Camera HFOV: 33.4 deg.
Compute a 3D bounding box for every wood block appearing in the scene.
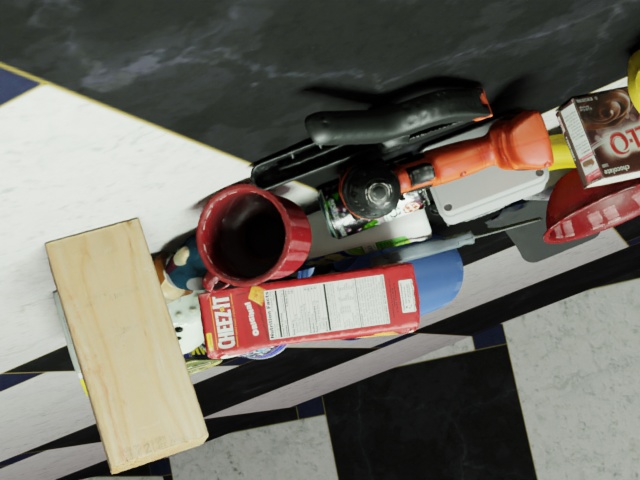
[{"bbox_3d":[-0.177,0.098,0.974,0.090,0.206,0.091,-16,167,-14],"label":"wood block"}]

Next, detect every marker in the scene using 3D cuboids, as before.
[{"bbox_3d":[0.166,-0.037,1.347,0.020,0.020,0.121,-25,166,23],"label":"marker"}]

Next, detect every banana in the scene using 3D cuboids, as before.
[{"bbox_3d":[0.221,-0.076,1.172,0.198,0.037,0.069,-18,-147,27],"label":"banana"}]

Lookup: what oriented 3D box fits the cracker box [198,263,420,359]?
[{"bbox_3d":[-0.010,0.074,1.105,0.213,0.072,0.164,-8,176,-1],"label":"cracker box"}]

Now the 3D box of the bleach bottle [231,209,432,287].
[{"bbox_3d":[-0.008,0.001,1.158,0.251,0.068,0.102,-18,171,6],"label":"bleach bottle"}]

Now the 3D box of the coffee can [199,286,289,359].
[{"bbox_3d":[-0.095,0.094,1.319,0.103,0.103,0.140,-22,167,11],"label":"coffee can"}]

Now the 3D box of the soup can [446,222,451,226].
[{"bbox_3d":[0.169,-0.064,1.124,0.102,0.068,0.068,-22,167,7],"label":"soup can"}]

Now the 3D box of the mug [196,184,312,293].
[{"bbox_3d":[-0.065,0.005,1.000,0.117,0.093,0.081,-50,165,11],"label":"mug"}]

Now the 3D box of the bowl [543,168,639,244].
[{"bbox_3d":[0.316,-0.054,1.192,0.162,0.055,0.162,-18,164,-6],"label":"bowl"}]

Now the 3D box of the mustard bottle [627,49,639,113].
[{"bbox_3d":[0.325,-0.134,0.996,0.058,0.096,0.191,-24,167,21],"label":"mustard bottle"}]

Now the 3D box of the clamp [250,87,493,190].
[{"bbox_3d":[0.053,-0.093,0.882,0.209,0.036,0.165,-17,176,-15],"label":"clamp"}]

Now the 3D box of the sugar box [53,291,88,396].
[{"bbox_3d":[-0.258,0.114,1.183,0.048,0.093,0.176,-18,167,-11],"label":"sugar box"}]

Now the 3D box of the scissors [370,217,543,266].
[{"bbox_3d":[0.152,0.000,1.160,0.202,0.016,0.096,-15,178,1],"label":"scissors"}]

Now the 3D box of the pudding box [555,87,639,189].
[{"bbox_3d":[0.308,-0.107,1.098,0.113,0.090,0.039,-13,167,-24],"label":"pudding box"}]

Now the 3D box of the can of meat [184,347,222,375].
[{"bbox_3d":[-0.179,0.128,1.379,0.057,0.084,0.102,-24,167,19],"label":"can of meat"}]

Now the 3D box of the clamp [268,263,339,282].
[{"bbox_3d":[0.013,0.036,1.218,0.171,0.120,0.039,-17,175,7],"label":"clamp"}]

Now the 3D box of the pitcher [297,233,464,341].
[{"bbox_3d":[0.078,0.049,1.360,0.242,0.149,0.145,-5,129,-59],"label":"pitcher"}]

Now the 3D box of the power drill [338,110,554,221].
[{"bbox_3d":[0.108,-0.066,0.955,0.187,0.057,0.184,-16,-173,-2],"label":"power drill"}]

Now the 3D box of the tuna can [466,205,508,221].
[{"bbox_3d":[0.193,-0.053,1.286,0.086,0.034,0.086,-18,167,-4],"label":"tuna can"}]
